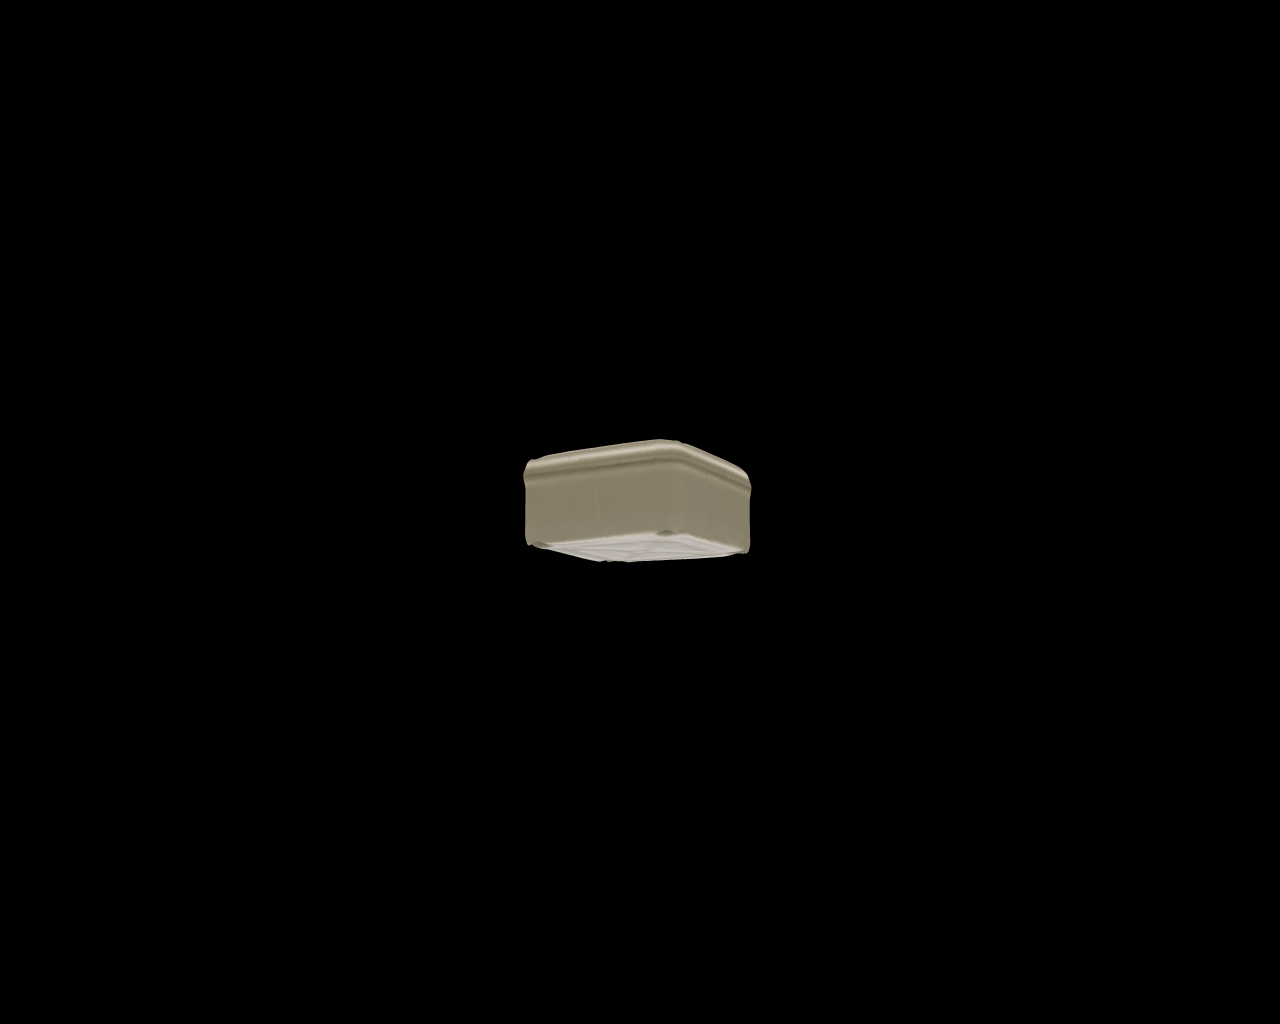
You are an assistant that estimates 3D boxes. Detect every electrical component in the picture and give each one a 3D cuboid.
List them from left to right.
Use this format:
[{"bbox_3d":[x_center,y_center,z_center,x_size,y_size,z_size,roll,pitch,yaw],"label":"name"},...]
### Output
[{"bbox_3d":[0.001,-0.003,0.650,0.109,0.056,0.109,-5,-11,28],"label":"electrical component"}]
